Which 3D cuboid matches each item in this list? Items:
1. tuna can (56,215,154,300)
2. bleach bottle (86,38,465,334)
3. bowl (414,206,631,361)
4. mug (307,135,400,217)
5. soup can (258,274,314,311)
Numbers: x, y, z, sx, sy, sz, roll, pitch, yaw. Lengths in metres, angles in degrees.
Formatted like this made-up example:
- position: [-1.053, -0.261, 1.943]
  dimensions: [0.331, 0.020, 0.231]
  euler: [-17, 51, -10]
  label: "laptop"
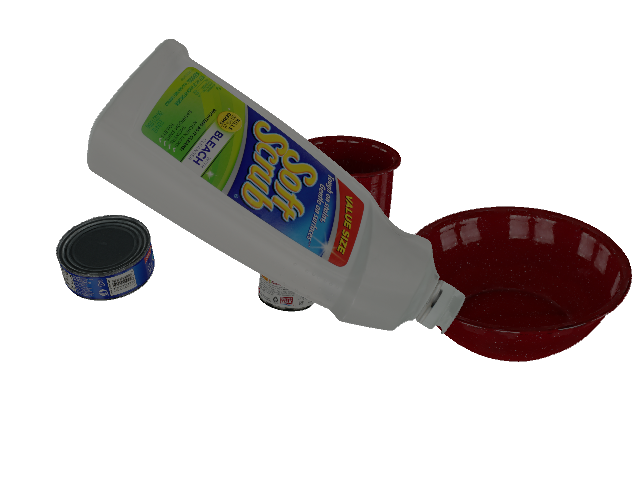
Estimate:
- position: [-0.196, 0.016, 0.979]
  dimensions: [0.086, 0.034, 0.086]
  euler: [-3, 39, 2]
  label: "tuna can"
- position: [-0.019, -0.024, 0.682]
  dimensions: [0.251, 0.102, 0.068]
  euler: [31, -33, 3]
  label: "bleach bottle"
- position: [0.138, 0.038, 0.768]
  dimensions: [0.162, 0.055, 0.162]
  euler: [-2, 32, 1]
  label: "bowl"
- position: [0.009, -0.039, 0.924]
  dimensions: [0.117, 0.081, 0.093]
  euler: [14, 28, 20]
  label: "mug"
- position: [-0.031, 0.019, 1.178]
  dimensions: [0.068, 0.102, 0.068]
  euler: [6, 27, -3]
  label: "soup can"
